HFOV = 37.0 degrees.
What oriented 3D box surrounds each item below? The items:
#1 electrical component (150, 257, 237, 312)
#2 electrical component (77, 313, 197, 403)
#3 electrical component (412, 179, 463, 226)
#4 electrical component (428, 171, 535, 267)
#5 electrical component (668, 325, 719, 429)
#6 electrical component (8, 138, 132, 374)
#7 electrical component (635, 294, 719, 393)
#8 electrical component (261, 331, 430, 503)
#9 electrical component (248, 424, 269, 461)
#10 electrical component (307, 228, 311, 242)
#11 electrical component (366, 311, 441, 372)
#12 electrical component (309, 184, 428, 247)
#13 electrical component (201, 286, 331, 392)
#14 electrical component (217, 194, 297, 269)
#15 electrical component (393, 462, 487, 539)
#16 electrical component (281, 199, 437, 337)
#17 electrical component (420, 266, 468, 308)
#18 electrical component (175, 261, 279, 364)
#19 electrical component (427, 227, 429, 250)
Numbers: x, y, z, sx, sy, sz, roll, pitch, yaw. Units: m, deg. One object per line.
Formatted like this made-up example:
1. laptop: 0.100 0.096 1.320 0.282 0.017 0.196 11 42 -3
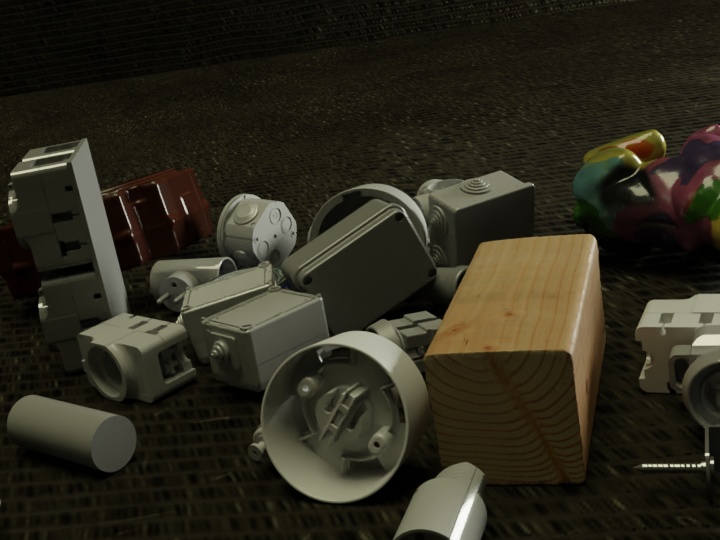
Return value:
1. electrical component: -0.171 0.017 1.057 0.077 0.043 0.079 -2 20 21
2. electrical component: -0.189 0.073 0.891 0.089 0.050 0.056 7 25 42
3. electrical component: 0.081 -0.067 1.169 0.079 0.044 0.077 -17 20 -18
4. electrical component: 0.110 -0.036 0.983 0.100 0.099 0.048 -19 33 -25
5. electrical component: 0.233 0.069 0.673 0.078 0.058 0.057 -2 18 22
6. electrical component: -0.259 -0.013 0.965 0.060 0.186 0.105 -11 19 -3
7. electrical component: 0.240 0.050 0.735 0.089 0.050 0.056 -1 21 25
8. electrical component: -0.008 0.090 0.682 0.099 0.099 0.064 1 16 30
9. electrical component: -0.048 0.106 0.736 0.040 0.040 0.078 3 22 34
10. electrical component: -0.018 -0.028 1.115 0.044 0.044 0.065 -23 27 -33
11. electrical component: 0.036 0.059 0.826 0.055 0.048 0.066 -9 17 -22
12. electrical component: 0.012 -0.029 1.004 0.108 0.108 0.060 -6 13 13
13. electrical component: -0.078 0.059 0.856 0.096 0.061 0.062 -24 22 -39
14. electrical component: -0.109 -0.038 1.131 0.051 0.080 0.080 9 26 33
15. electrical component: 0.047 0.138 0.590 0.043 0.043 0.081 -3 20 19
16. electrical component: 0.000 0.000 0.921 0.113 0.078 0.057 -35 21 -9
17. electrical component: 0.080 0.016 0.937 0.040 0.040 0.046 -25 18 -36
18. electrical component: -0.113 0.042 0.937 0.096 0.061 0.061 -18 19 1
19. electrical component: 0.093 -0.038 1.078 0.043 0.043 0.081 7 25 42
